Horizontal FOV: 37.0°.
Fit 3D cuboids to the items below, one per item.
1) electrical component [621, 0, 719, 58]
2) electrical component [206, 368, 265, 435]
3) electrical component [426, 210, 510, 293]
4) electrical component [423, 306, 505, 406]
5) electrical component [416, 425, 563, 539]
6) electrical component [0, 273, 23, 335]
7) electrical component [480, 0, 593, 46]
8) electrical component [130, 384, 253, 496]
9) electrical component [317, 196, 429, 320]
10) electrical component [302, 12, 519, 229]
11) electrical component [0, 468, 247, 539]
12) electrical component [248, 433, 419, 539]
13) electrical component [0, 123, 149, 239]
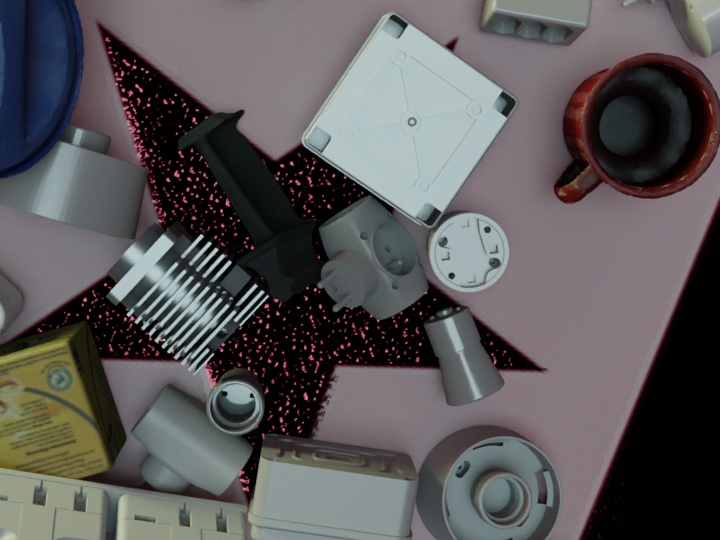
[{"bbox_3d":[0.205,-0.205,0.727,0.074,0.052,0.138,-30,99,2],"label":"electrical component"},{"bbox_3d":[-0.087,0.091,0.762,0.040,0.046,0.040,0,99,-2],"label":"electrical component"},{"bbox_3d":[0.073,-0.015,0.752,0.055,0.047,0.055,0,99,-3],"label":"electrical component"},{"bbox_3d":[0.072,0.059,0.767,0.044,0.044,0.065,-21,94,1],"label":"electrical component"},{"bbox_3d":[0.095,0.164,0.785,0.099,0.064,0.099,0,88,-11],"label":"electrical component"},{"bbox_3d":[-0.282,0.011,0.734,0.054,0.059,0.095,-44,98,4],"label":"electrical component"},{"bbox_3d":[0.122,-0.199,0.728,0.066,0.047,0.076,9,86,-4],"label":"electrical component"},{"bbox_3d":[-0.130,0.135,0.767,0.077,0.044,0.079,38,95,-7],"label":"electrical component"},{"bbox_3d":[0.000,0.000,0.740,0.044,0.079,0.077,-24,102,46],"label":"electrical component"},{"bbox_3d":[0.033,-0.101,0.733,0.109,0.056,0.108,34,95,-7],"label":"electrical component"},{"bbox_3d":[-0.179,0.205,0.729,0.186,0.060,0.105,13,120,-18],"label":"electrical component"},{"bbox_3d":[-0.019,0.159,0.759,0.113,0.078,0.057,9,95,-4],"label":"electrical component"},{"bbox_3d":[-0.192,-0.065,0.706,0.108,0.108,0.060,17,92,-5],"label":"electrical component"}]
